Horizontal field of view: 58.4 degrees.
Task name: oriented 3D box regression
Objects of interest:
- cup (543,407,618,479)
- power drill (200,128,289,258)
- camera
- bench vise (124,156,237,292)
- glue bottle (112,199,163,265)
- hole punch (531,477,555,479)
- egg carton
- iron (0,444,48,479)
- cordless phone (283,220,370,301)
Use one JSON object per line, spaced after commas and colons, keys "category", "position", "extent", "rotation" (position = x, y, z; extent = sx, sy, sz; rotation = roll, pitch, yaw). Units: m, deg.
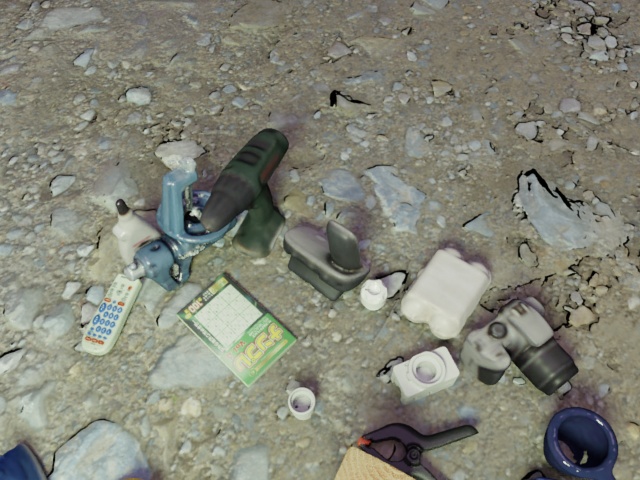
{"category": "cup", "position": [0.354, 0.297, 0.785], "extent": [0.092, 0.095, 0.117], "rotation": [-24, 62, -12]}
{"category": "power drill", "position": [-0.114, -0.061, 0.942], "extent": [0.075, 0.208, 0.230], "rotation": [17, 61, 12]}
{"category": "camera", "position": [0.307, 0.168, 0.859], "extent": [0.143, 0.101, 0.136], "rotation": [-32, 63, -16]}
{"category": "bench vise", "position": [-0.221, -0.020, 0.913], "extent": [0.121, 0.220, 0.207], "rotation": [20, 62, 13]}
{"category": "glue bottle", "position": [-0.303, -0.014, 0.938], "extent": [0.078, 0.173, 0.037], "rotation": [-40, 66, -20]}
{"category": "hole punch", "position": [0.315, 0.366, 0.747], "extent": [0.108, 0.091, 0.101], "rotation": [11, 60, 8]}
{"category": "egg carton", "position": [0.204, 0.084, 0.929], "extent": [0.107, 0.069, 0.150], "rotation": [30, 64, 18]}
{"category": "iron", "position": [-0.416, 0.377, 0.727], "extent": [0.118, 0.141, 0.258], "rotation": [-12, 60, -5]}
{"category": "cordless phone", "position": [0.008, 0.003, 0.914], "extent": [0.147, 0.185, 0.094], "rotation": [31, 65, 18]}
